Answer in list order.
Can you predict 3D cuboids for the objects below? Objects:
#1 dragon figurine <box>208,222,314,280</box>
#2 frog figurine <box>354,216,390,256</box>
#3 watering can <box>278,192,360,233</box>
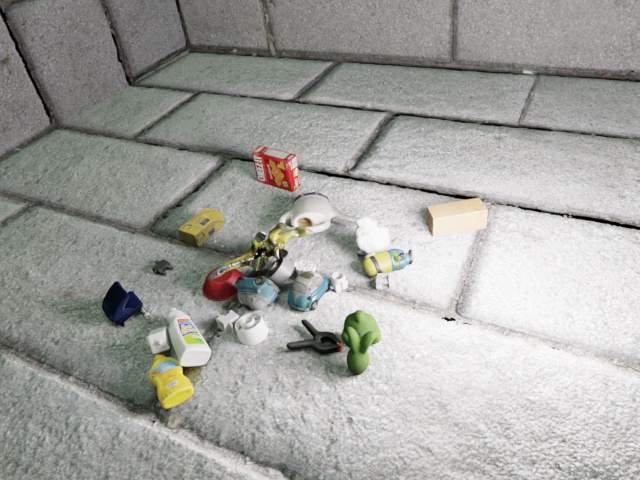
[{"bbox_3d":[-0.212,0.042,1.880,0.412,0.122,0.241,-25,-2,-8],"label":"dragon figurine"},{"bbox_3d":[0.191,-0.016,1.876,0.138,0.156,0.125,-21,40,-15],"label":"frog figurine"},{"bbox_3d":[0.006,-0.104,2.064,0.347,0.101,0.230,-6,37,4],"label":"watering can"}]
